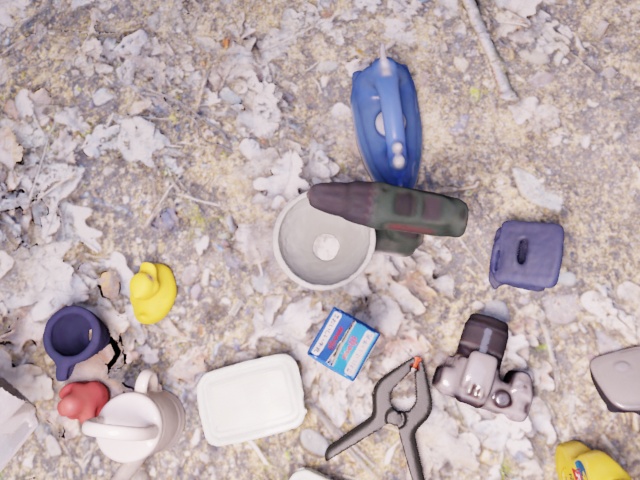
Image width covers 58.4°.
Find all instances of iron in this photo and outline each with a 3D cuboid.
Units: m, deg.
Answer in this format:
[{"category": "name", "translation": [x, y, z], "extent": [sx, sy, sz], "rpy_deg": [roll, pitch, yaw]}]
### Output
[{"category": "iron", "translation": [0.118, -0.185, 0.939], "extent": [0.118, 0.141, 0.258], "rpy_deg": [-9, 77, 3]}]

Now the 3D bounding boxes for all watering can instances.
[{"category": "watering can", "translation": [-0.275, 0.283, 0.842], "extent": [0.101, 0.194, 0.173], "rpy_deg": [-12, 77, 2]}]

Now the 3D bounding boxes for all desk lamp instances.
[{"category": "desk lamp", "translation": [-0.518, 0.273, 0.853], "extent": [0.118, 0.213, 0.203], "rpy_deg": [34, 83, 11]}]

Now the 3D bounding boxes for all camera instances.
[{"category": "camera", "translation": [0.257, 0.189, 0.869], "extent": [0.143, 0.101, 0.137], "rpy_deg": [18, 80, 8]}]

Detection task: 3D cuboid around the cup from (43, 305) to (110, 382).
[{"category": "cup", "translation": [-0.384, 0.169, 0.926], "extent": [0.091, 0.095, 0.118], "rpy_deg": [9, 79, 7]}]

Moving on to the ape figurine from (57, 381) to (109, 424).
[{"category": "ape figurine", "translation": [-0.382, 0.259, 0.908], "extent": [0.076, 0.092, 0.078], "rpy_deg": [-26, 77, -1]}]

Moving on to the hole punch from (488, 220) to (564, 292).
[{"category": "hole punch", "translation": [0.323, 0.026, 0.904], "extent": [0.101, 0.091, 0.109], "rpy_deg": [10, 79, 7]}]

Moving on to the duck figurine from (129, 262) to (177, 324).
[{"category": "duck figurine", "translation": [-0.284, 0.085, 0.941], "extent": [0.077, 0.086, 0.104], "rpy_deg": [7, 79, 6]}]

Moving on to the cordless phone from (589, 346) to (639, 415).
[{"category": "cordless phone", "translation": [0.483, 0.197, 0.807], "extent": [0.147, 0.185, 0.094], "rpy_deg": [-15, 77, 1]}]

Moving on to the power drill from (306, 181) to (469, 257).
[{"category": "power drill", "translation": [0.102, -0.032, 0.873], "extent": [0.229, 0.208, 0.076], "rpy_deg": [5, 78, 6]}]

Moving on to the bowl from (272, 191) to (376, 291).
[{"category": "bowl", "translation": [0.009, 0.003, 0.941], "extent": [0.167, 0.075, 0.167], "rpy_deg": [-1, 78, 4]}]
